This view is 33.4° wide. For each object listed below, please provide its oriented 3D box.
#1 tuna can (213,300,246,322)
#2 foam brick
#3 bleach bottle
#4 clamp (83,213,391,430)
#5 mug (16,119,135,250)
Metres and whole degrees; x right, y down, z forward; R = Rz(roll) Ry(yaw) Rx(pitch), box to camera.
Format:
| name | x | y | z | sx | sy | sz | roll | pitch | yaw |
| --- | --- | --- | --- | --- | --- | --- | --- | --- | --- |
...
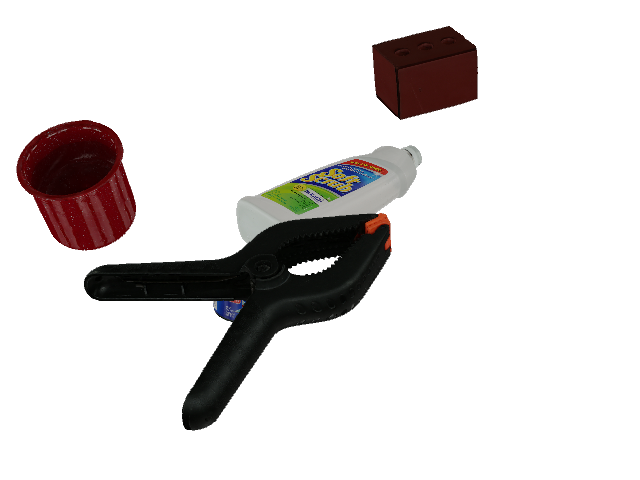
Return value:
| name | x | y | z | sx | sy | sz | roll | pitch | yaw |
| --- | --- | --- | --- | --- | --- | --- | --- | --- | --- |
| tuna can | -0.068 | 0.057 | 1.104 | 0.086 | 0.034 | 0.086 | 2 | 17 | -1 |
| foam brick | 0.091 | -0.146 | 0.926 | 0.078 | 0.051 | 0.053 | -17 | 36 | -15 |
| bleach bottle | 0.024 | -0.059 | 1.306 | 0.250 | 0.068 | 0.103 | -31 | 45 | -33 |
| clamp | -0.047 | 0.029 | 0.723 | 0.209 | 0.036 | 0.165 | -29 | 45 | -27 |
| mug | -0.212 | -0.055 | 0.954 | 0.093 | 0.117 | 0.081 | -5 | -39 | 3 |
